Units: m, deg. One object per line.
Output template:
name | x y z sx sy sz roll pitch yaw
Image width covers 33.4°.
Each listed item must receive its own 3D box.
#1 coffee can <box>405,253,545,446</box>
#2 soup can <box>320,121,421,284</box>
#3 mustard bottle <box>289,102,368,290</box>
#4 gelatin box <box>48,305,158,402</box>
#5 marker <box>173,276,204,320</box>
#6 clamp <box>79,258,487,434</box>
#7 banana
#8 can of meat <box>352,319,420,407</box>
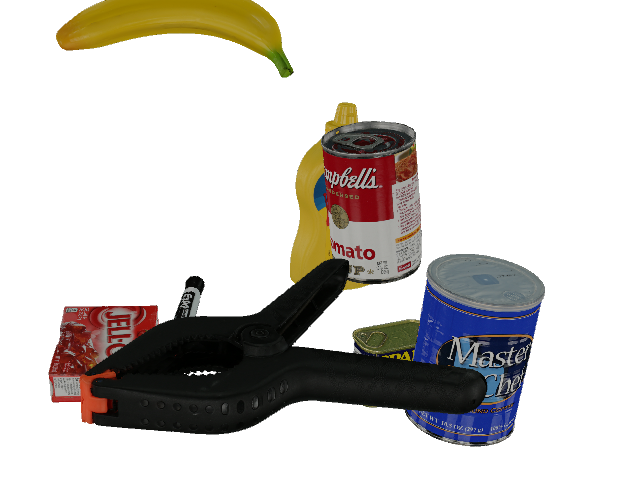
coffee can | 0.135 0.096 0.951 0.103 0.140 0.103 6 23 -3
soup can | 0.038 -0.028 0.776 0.068 0.102 0.068 -4 25 2
mustard bottle | 0.021 -0.046 1.097 0.096 0.192 0.058 -5 20 -25
gelatin box | -0.160 0.083 0.800 0.073 0.030 0.089 0 31 -4
marker | -0.124 0.063 1.002 0.020 0.020 0.121 0 21 1
clamp | -0.034 0.062 0.605 0.209 0.036 0.165 -7 26 -20
banana | -0.118 -0.181 0.891 0.198 0.069 0.037 6 -34 0
can of meat | 0.088 0.152 1.318 0.102 0.084 0.057 -8 28 -23
